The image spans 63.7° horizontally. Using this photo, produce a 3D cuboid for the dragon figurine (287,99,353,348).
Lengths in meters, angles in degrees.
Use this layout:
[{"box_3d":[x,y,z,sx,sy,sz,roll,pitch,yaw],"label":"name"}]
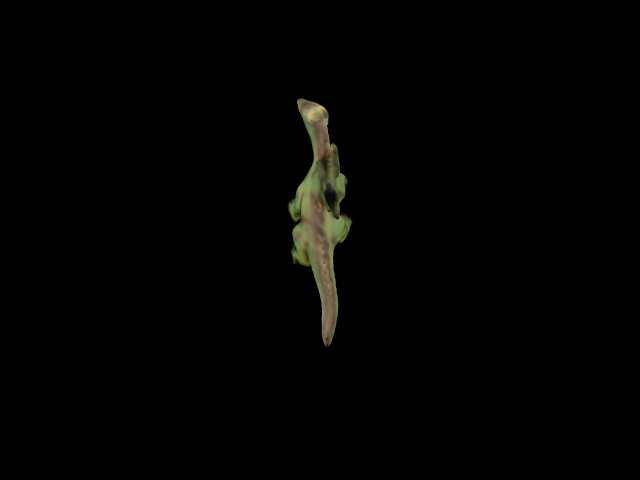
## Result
[{"box_3d":[0.003,-0.043,0.850,0.122,0.417,0.239,-7,-19,-2],"label":"dragon figurine"}]
